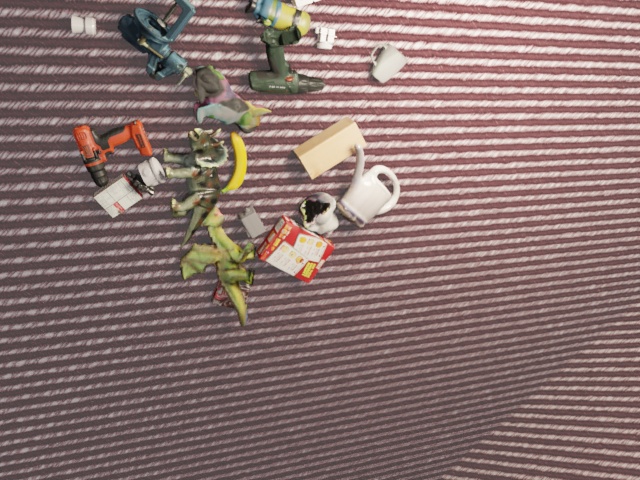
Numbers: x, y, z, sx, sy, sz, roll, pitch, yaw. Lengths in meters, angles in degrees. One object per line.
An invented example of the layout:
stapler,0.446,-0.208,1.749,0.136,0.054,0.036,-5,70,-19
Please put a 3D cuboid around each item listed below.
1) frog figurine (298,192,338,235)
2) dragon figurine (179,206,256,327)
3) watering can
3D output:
frog figurine,0.005,-0.088,1.741,0.137,0.124,0.158,-58,154,4
dragon figurine,-0.335,0.094,1.688,0.243,0.123,0.406,7,104,-5
watering can,0.142,-0.167,1.714,0.224,0.106,0.343,-48,138,5
